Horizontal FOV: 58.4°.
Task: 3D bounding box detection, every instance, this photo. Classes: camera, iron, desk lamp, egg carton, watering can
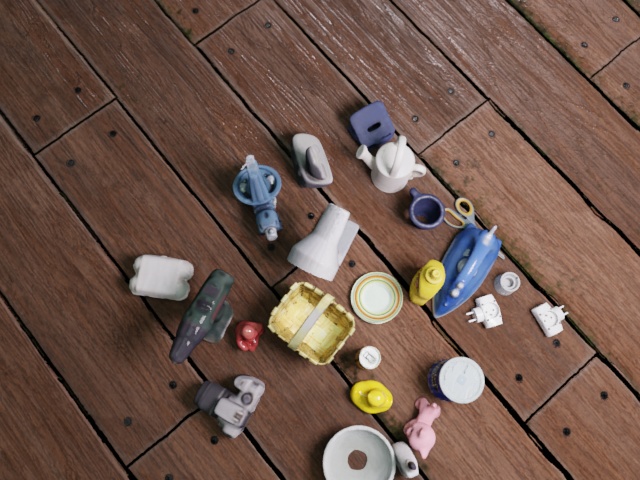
[{"bbox_3d":[-0.217,0.374,1.344,0.136,0.101,0.143,27,77,5],"label":"camera"},{"bbox_3d":[0.359,0.076,1.410,0.118,0.141,0.258,30,78,6],"label":"iron"},{"bbox_3d":[0.013,0.005,1.382,0.118,0.213,0.203,26,77,5],"label":"desk lamp"},{"bbox_3d":[-0.393,0.093,1.424,0.150,0.069,0.107,7,76,0],"label":"egg carton"},{"bbox_3d":[0.180,-0.196,1.444,0.173,0.194,0.101,-7,76,-3],"label":"watering can"}]

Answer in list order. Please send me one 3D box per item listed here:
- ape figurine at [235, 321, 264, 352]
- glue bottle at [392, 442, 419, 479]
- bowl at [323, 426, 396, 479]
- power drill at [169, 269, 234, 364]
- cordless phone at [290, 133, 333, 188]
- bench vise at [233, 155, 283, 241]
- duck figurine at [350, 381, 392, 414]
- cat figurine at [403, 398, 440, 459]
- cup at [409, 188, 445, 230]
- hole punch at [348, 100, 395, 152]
[{"bbox_3d":[-0.173,0.227,1.386,0.078,0.092,0.076,-31,79,-8],"label":"ape figurine"},{"bbox_3d":[0.196,0.500,1.286,0.037,0.173,0.078,-21,77,-6],"label":"glue bottle"},{"bbox_3d":[0.088,0.516,1.331,0.167,0.075,0.167,0,76,-1],"label":"bowl"},{"bbox_3d":[-0.265,0.185,1.334,0.075,0.208,0.230,23,77,5],"label":"power drill"},{"bbox_3d":[-0.023,-0.218,1.449,0.094,0.185,0.147,-20,77,-6],"label":"cordless phone"},{"bbox_3d":[-0.136,-0.113,1.403,0.121,0.220,0.207,-34,79,-9],"label":"bench vise"},{"bbox_3d":[0.125,0.374,1.360,0.104,0.086,0.077,17,77,3],"label":"duck figurine"},{"bbox_3d":[0.242,0.436,1.332,0.067,0.118,0.128,25,77,5],"label":"cat figurine"},{"bbox_3d":[0.259,-0.073,1.467,0.092,0.095,0.117,-31,79,-8],"label":"cup"},{"bbox_3d":[0.140,-0.301,1.522,0.109,0.091,0.101,-31,79,-8],"label":"hole punch"}]
